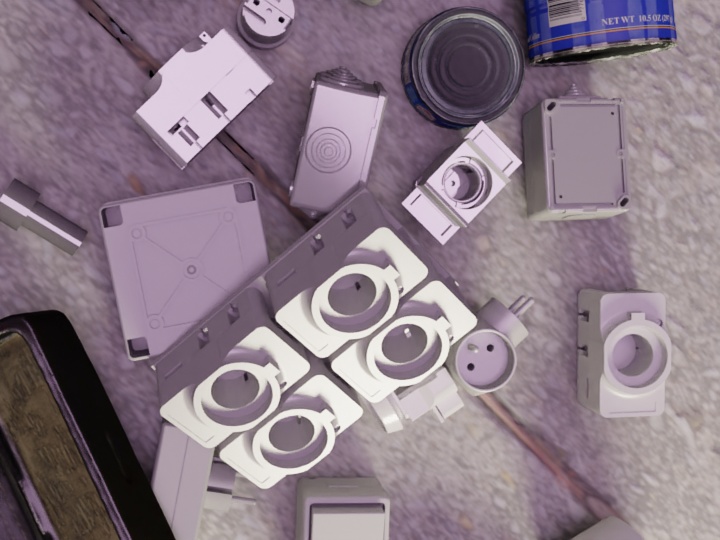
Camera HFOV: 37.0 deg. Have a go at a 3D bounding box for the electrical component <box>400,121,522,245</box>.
[{"bbox_3d":[0.068,-0.062,0.761,0.081,0.064,0.042,-45,100,-3],"label":"electrical component"}]

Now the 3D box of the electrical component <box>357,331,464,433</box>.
[{"bbox_3d":[0.029,0.080,0.767,0.057,0.058,0.078,-33,98,-8],"label":"electrical component"}]

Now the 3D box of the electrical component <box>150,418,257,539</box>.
[{"bbox_3d":[-0.108,0.149,0.756,0.076,0.047,0.083,11,92,-9],"label":"electrical component"}]

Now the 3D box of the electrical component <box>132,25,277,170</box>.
[{"bbox_3d":[-0.110,-0.120,0.737,0.089,0.050,0.055,-45,99,-4],"label":"electrical component"}]

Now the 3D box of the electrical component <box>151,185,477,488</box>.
[{"bbox_3d":[-0.030,0.050,0.700,0.186,0.060,0.105,-39,123,11],"label":"electrical component"}]

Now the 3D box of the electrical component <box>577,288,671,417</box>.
[{"bbox_3d":[0.193,0.060,0.792,0.050,0.056,0.089,-1,94,-9],"label":"electrical component"}]

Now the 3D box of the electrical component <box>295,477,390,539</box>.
[{"bbox_3d":[-0.013,0.201,0.766,0.062,0.061,0.096,2,93,-9],"label":"electrical component"}]

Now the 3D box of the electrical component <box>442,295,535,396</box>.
[{"bbox_3d":[0.093,0.047,0.765,0.079,0.077,0.044,-44,98,-4],"label":"electrical component"}]

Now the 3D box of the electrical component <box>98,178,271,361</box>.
[{"bbox_3d":[-0.116,-0.002,0.740,0.109,0.056,0.108,-11,95,-8],"label":"electrical component"}]

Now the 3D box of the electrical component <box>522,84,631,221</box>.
[{"bbox_3d":[0.154,-0.085,0.777,0.062,0.061,0.096,-2,86,-8],"label":"electrical component"}]

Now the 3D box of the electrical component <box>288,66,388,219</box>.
[{"bbox_3d":[-0.016,-0.086,0.728,0.048,0.099,0.099,12,104,-5],"label":"electrical component"}]

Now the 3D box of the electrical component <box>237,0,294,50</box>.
[{"bbox_3d":[-0.064,-0.175,0.742,0.040,0.046,0.040,-1,94,-9],"label":"electrical component"}]

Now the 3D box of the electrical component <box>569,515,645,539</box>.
[{"bbox_3d":[0.190,0.231,0.784,0.064,0.099,0.099,-34,98,-11],"label":"electrical component"}]

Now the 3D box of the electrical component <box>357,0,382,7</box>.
[{"bbox_3d":[0.005,-0.239,0.741,0.062,0.061,0.096,24,90,-9],"label":"electrical component"}]
